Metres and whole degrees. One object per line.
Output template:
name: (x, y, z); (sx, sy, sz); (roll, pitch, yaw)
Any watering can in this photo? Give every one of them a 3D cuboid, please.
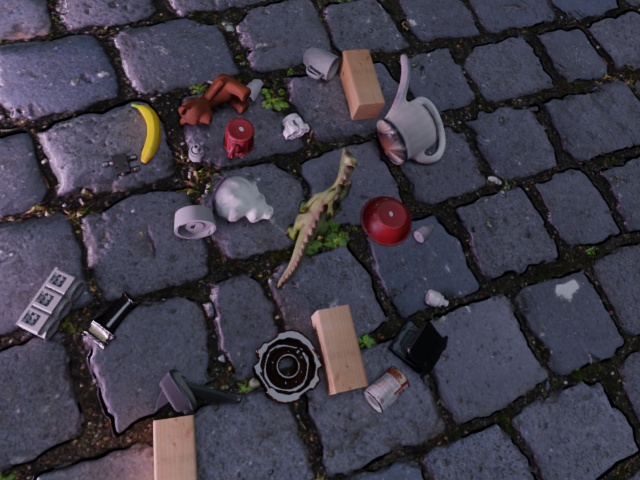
watering can: (0.267, -0.382, 1.601); (0.227, 0.104, 0.345); (-33, 103, -21)

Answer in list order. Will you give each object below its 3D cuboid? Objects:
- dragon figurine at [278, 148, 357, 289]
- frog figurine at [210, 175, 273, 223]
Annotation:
dragon figurine: (0.004, -0.069, 1.378); (0.122, 0.239, 0.418); (26, 64, -7)
frog figurine: (-0.207, -0.102, 1.409); (0.160, 0.120, 0.140); (24, 46, 10)
